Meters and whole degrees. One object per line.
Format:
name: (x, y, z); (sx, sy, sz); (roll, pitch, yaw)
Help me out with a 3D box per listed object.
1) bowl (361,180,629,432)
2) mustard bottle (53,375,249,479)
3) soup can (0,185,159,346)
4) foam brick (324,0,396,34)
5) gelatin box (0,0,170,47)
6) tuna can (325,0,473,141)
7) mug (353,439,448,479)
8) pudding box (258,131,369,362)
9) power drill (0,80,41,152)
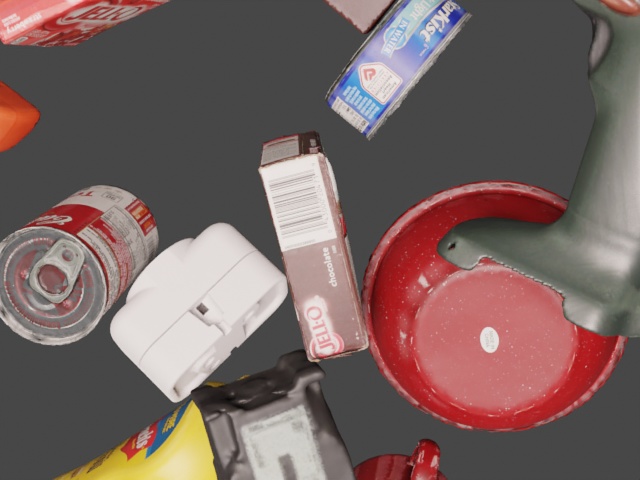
bowl: (0.101, 0.049, 0.619); (0.162, 0.055, 0.162); (3, 106, 9)
mustard bottle: (-0.093, 0.137, 0.655); (0.192, 0.096, 0.058); (-33, 94, 17)
soup can: (-0.140, 0.011, 0.622); (0.068, 0.102, 0.068); (3, 107, 9)
foam brick: (0.031, -0.156, 0.569); (0.053, 0.051, 0.078); (41, 109, -4)
gelatin box: (-0.128, -0.132, 0.583); (0.073, 0.089, 0.030); (-22, 94, 15)
tuna can: (0.041, -0.096, 0.568); (0.034, 0.086, 0.086); (40, 109, -1)
mug: (0.048, 0.174, 0.650); (0.093, 0.081, 0.117); (17, 109, 4)
pudding box: (-0.004, 0.001, 0.601); (0.039, 0.090, 0.113); (-12, 103, 0)
power drill: (-0.236, -0.011, 0.629); (0.185, 0.057, 0.188); (35, 107, 22)
